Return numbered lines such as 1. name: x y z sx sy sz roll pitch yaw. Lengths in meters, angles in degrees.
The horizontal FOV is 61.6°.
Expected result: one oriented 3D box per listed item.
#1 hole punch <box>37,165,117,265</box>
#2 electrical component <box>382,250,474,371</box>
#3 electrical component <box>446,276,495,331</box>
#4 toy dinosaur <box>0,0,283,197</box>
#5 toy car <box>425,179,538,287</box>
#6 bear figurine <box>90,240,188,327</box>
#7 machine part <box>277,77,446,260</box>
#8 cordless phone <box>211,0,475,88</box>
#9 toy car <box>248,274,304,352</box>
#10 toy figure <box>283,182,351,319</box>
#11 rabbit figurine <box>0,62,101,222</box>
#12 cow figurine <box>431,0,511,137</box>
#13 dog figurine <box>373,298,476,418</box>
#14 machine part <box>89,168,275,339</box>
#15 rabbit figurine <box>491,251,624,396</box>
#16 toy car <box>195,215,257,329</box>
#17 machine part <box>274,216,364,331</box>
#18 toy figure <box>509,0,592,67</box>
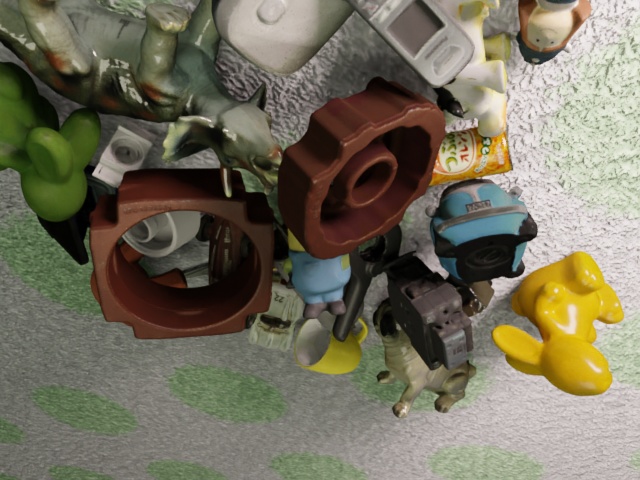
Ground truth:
1. hole punch: -0.326 -0.048 0.723 0.116 0.092 0.142 35 146 20
2. electrical component: 0.138 0.095 0.680 0.058 0.134 0.114 -26 129 -8
3. electrical component: 0.200 0.074 0.729 0.078 0.102 0.045 44 128 -1
4. toy dinosaur: -0.202 -0.175 0.526 0.405 0.131 0.192 21 137 -2
5. toy car: 0.183 -0.017 0.620 0.109 0.103 0.161 -12 150 14
6. bear figurine: -0.271 0.075 0.830 0.132 0.120 0.195 -33 167 -11
7. machine part: 0.038 -0.063 0.511 0.179 0.056 0.179 -30 147 -22
8. cordless phone: 0.021 -0.173 0.439 0.184 0.089 0.146 42 110 -10
9. toy car: -0.071 0.124 0.866 0.073 0.056 0.201 14 138 -4
10. toy figure: -0.005 -0.002 0.640 0.082 0.089 0.180 -10 103 -21
11. rabbit figurine: -0.311 -0.103 0.592 0.159 0.121 0.170 -15 118 31
12. cow figurine: 0.125 -0.163 0.497 0.098 0.068 0.167 -2 134 23
13. dog figurine: 0.170 0.165 0.842 0.172 0.121 0.190 -15 123 -21
14. machine part: -0.158 0.017 0.640 0.201 0.087 0.200 -1 124 -10
15. rabbit figurine: 0.310 0.120 0.695 0.162 0.173 0.121 -18 135 23
16. toy car: -0.135 0.050 0.767 0.089 0.053 0.201 22 129 17
17. machine part: -0.004 0.052 0.756 0.079 0.079 0.243 -12 133 24
18. toy figure: 0.197 -0.209 0.443 0.064 0.058 0.154 39 150 28
